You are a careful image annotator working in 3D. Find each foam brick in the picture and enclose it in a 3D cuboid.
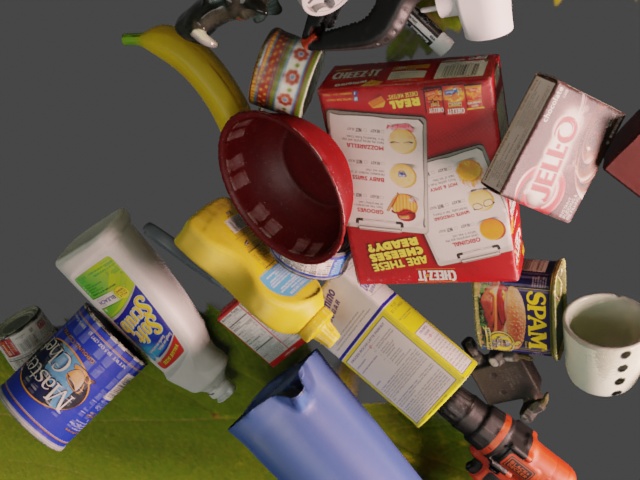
[{"bbox_3d":[0.301,-0.069,0.962,0.078,0.053,0.051,37,124,-5],"label":"foam brick"}]

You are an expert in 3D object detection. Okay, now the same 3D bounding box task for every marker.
[{"bbox_3d":[0.073,-0.214,0.969,0.121,0.020,0.020,42,124,-9],"label":"marker"}]

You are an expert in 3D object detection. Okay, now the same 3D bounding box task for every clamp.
[{"bbox_3d":[0.058,-0.240,0.917,0.210,0.036,0.164,-30,80,33],"label":"clamp"}]

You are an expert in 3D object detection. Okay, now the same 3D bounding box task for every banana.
[{"bbox_3d":[-0.110,-0.145,1.065,0.197,0.037,0.070,50,140,-13],"label":"banana"}]

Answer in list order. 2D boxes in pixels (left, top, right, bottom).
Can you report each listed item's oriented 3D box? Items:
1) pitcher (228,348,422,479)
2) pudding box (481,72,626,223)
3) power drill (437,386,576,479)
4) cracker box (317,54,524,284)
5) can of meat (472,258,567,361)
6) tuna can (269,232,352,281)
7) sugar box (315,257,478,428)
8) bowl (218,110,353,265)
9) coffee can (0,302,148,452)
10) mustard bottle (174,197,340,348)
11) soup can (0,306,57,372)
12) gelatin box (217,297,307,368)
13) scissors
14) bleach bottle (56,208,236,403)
[{"bbox_3d":[0.022,0.251,1.183,0.145,0.149,0.243,-43,88,25],"label":"pitcher"},{"bbox_3d":[0.207,-0.081,0.949,0.089,0.039,0.113,18,101,-33],"label":"pudding box"},{"bbox_3d":[0.165,0.264,1.209,0.184,0.057,0.188,38,126,-3],"label":"power drill"},{"bbox_3d":[0.101,-0.065,1.021,0.164,0.072,0.214,-2,121,20],"label":"cracker box"},{"bbox_3d":[0.202,0.066,1.075,0.084,0.057,0.102,5,121,23],"label":"can of meat"},{"bbox_3d":[-0.007,0.001,1.088,0.086,0.086,0.034,23,124,4],"label":"tuna can"},{"bbox_3d":[0.070,0.108,1.133,0.176,0.048,0.093,43,125,10],"label":"sugar box"},{"bbox_3d":[-0.022,-0.059,1.006,0.162,0.055,0.162,30,138,31],"label":"bowl"},{"bbox_3d":[-0.284,0.157,1.228,0.140,0.103,0.102,-45,102,-5],"label":"coffee can"},{"bbox_3d":[-0.055,0.040,1.100,0.191,0.096,0.058,42,117,6],"label":"mustard bottle"},{"bbox_3d":[-0.343,0.140,1.297,0.069,0.068,0.102,-18,113,27],"label":"soup can"},{"bbox_3d":[-0.058,0.091,1.195,0.089,0.030,0.073,42,125,-9],"label":"gelatin box"},{"bbox_3d":[-0.114,0.037,1.133,0.202,0.096,0.016,33,83,20],"label":"scissors"},{"bbox_3d":[-0.181,0.087,1.215,0.103,0.068,0.250,-29,110,32],"label":"bleach bottle"}]
